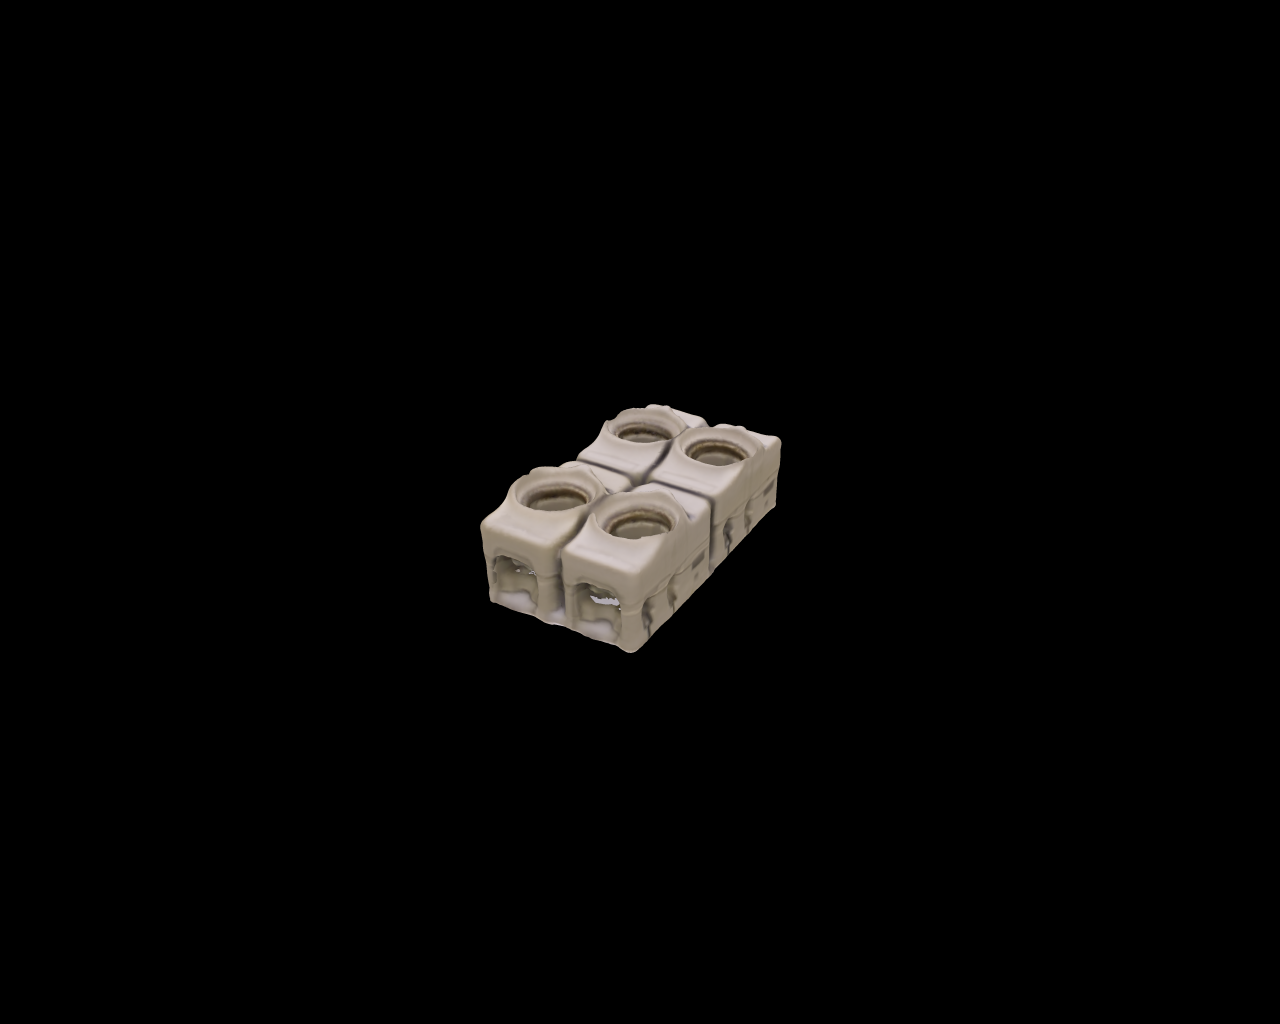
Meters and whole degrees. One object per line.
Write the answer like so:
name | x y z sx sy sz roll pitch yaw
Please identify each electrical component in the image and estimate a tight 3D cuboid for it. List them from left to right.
electrical component | 0.001 -0.003 0.650 0.105 0.060 0.186 18 36 27
